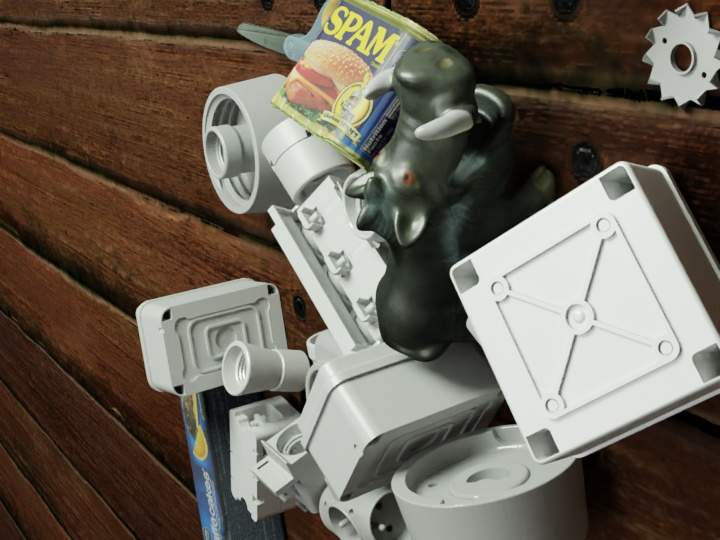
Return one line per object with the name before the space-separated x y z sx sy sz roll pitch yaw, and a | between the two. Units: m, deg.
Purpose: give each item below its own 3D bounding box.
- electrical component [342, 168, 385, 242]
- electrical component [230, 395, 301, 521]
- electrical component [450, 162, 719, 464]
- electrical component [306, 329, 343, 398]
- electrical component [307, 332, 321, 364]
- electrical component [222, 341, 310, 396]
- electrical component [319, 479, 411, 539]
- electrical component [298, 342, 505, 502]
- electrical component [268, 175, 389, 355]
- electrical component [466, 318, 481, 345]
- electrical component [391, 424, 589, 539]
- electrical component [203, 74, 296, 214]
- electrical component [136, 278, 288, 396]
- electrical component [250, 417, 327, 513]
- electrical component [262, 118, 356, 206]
electrical component | 0.023 -0.044 0.676 0.066 0.055 0.048 45 137 43
electrical component | -0.075 0.160 0.923 0.050 0.056 0.089 34 130 50
electrical component | 0.115 0.021 0.508 0.109 0.056 0.108 -34 70 31
electrical component | 0.000 0.087 0.762 0.054 0.059 0.095 25 122 54
electrical component | -0.016 0.071 0.806 0.040 0.040 0.046 14 118 57
electrical component | -0.074 0.082 0.880 0.044 0.065 0.044 -12 75 53
electrical component | -0.002 0.166 0.803 0.077 0.044 0.079 -6 111 60
electrical component | 0.025 0.085 0.666 0.057 0.113 0.078 55 143 29
electrical component | 0.000 0.000 0.717 0.063 0.079 0.121 -45 58 23
electrical component | 0.094 0.035 0.589 0.047 0.055 0.055 57 145 24
electrical component | 0.077 0.136 0.609 0.108 0.108 0.060 3 110 59
electrical component | -0.086 -0.095 0.836 0.108 0.060 0.108 31 127 52
electrical component | -0.126 0.055 0.910 0.057 0.113 0.078 5 106 56
electrical component | -0.039 0.152 0.847 0.042 0.081 0.063 30 149 52
electrical component | -0.035 -0.078 0.764 0.047 0.055 0.055 61 147 18
